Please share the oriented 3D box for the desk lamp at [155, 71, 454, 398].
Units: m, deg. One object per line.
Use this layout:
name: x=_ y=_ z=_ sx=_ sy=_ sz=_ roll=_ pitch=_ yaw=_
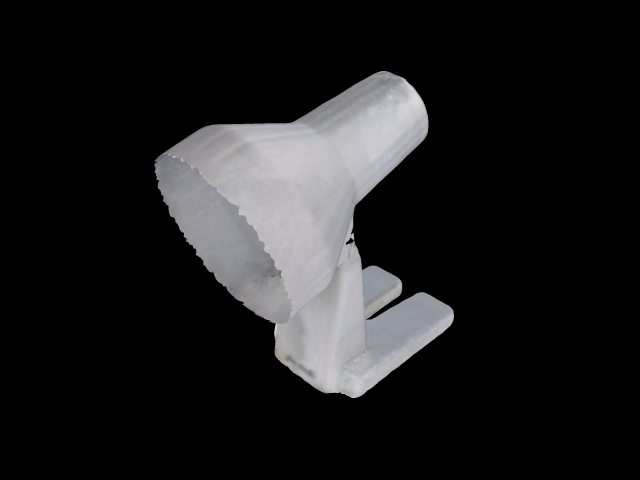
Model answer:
desk lamp: x=0.004 y=0.001 z=0.400 sx=0.204 sy=0.214 sz=0.117 roll=-27 pitch=41 yaw=-35
